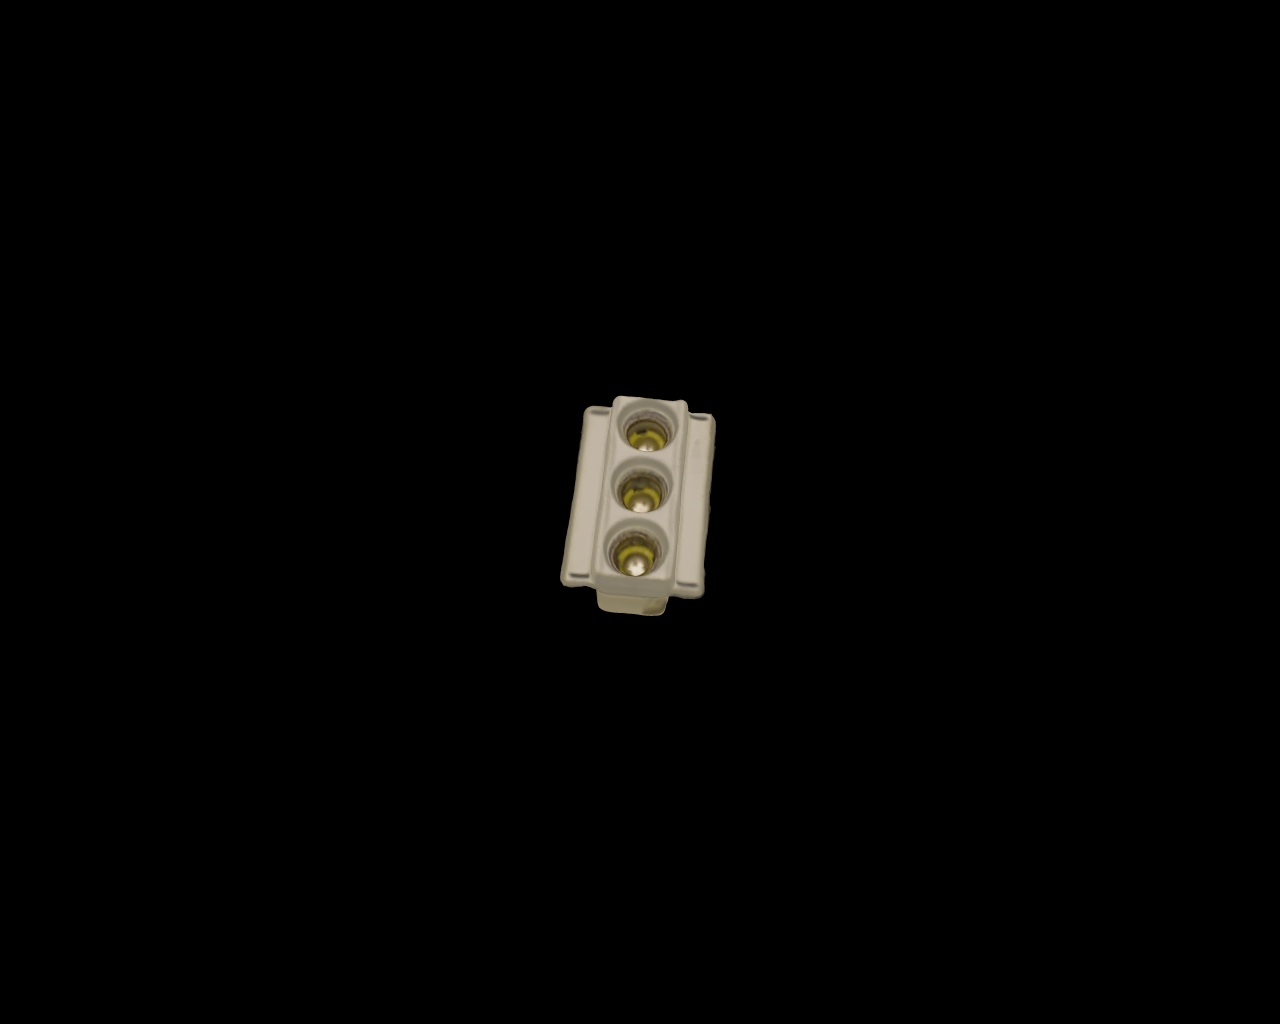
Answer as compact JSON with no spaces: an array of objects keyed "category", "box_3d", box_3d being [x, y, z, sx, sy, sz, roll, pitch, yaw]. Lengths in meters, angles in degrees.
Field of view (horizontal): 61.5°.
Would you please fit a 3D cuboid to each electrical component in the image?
[{"category":"electrical component","box_3d":[0.001,-0.003,0.650,0.079,0.121,0.063,4,-28,2]}]
